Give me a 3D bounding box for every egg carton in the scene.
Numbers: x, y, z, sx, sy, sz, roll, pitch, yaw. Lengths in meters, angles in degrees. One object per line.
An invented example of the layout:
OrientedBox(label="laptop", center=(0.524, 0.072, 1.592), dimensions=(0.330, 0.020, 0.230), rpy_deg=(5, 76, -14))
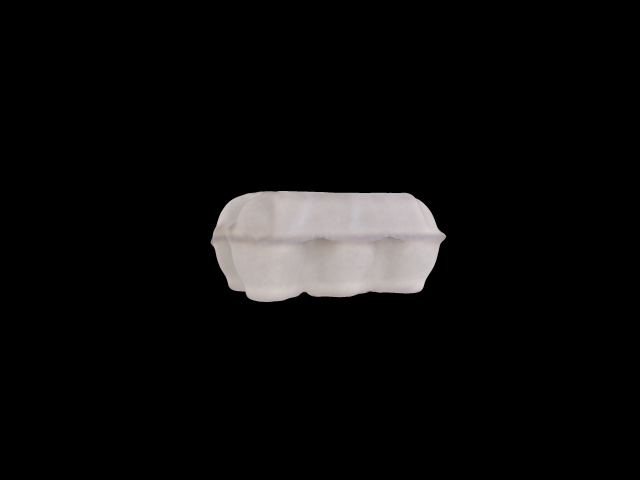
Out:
OrientedBox(label="egg carton", center=(0.004, 0.001, 0.400), dimensions=(0.151, 0.069, 0.107), rpy_deg=(-1, 3, -23))
